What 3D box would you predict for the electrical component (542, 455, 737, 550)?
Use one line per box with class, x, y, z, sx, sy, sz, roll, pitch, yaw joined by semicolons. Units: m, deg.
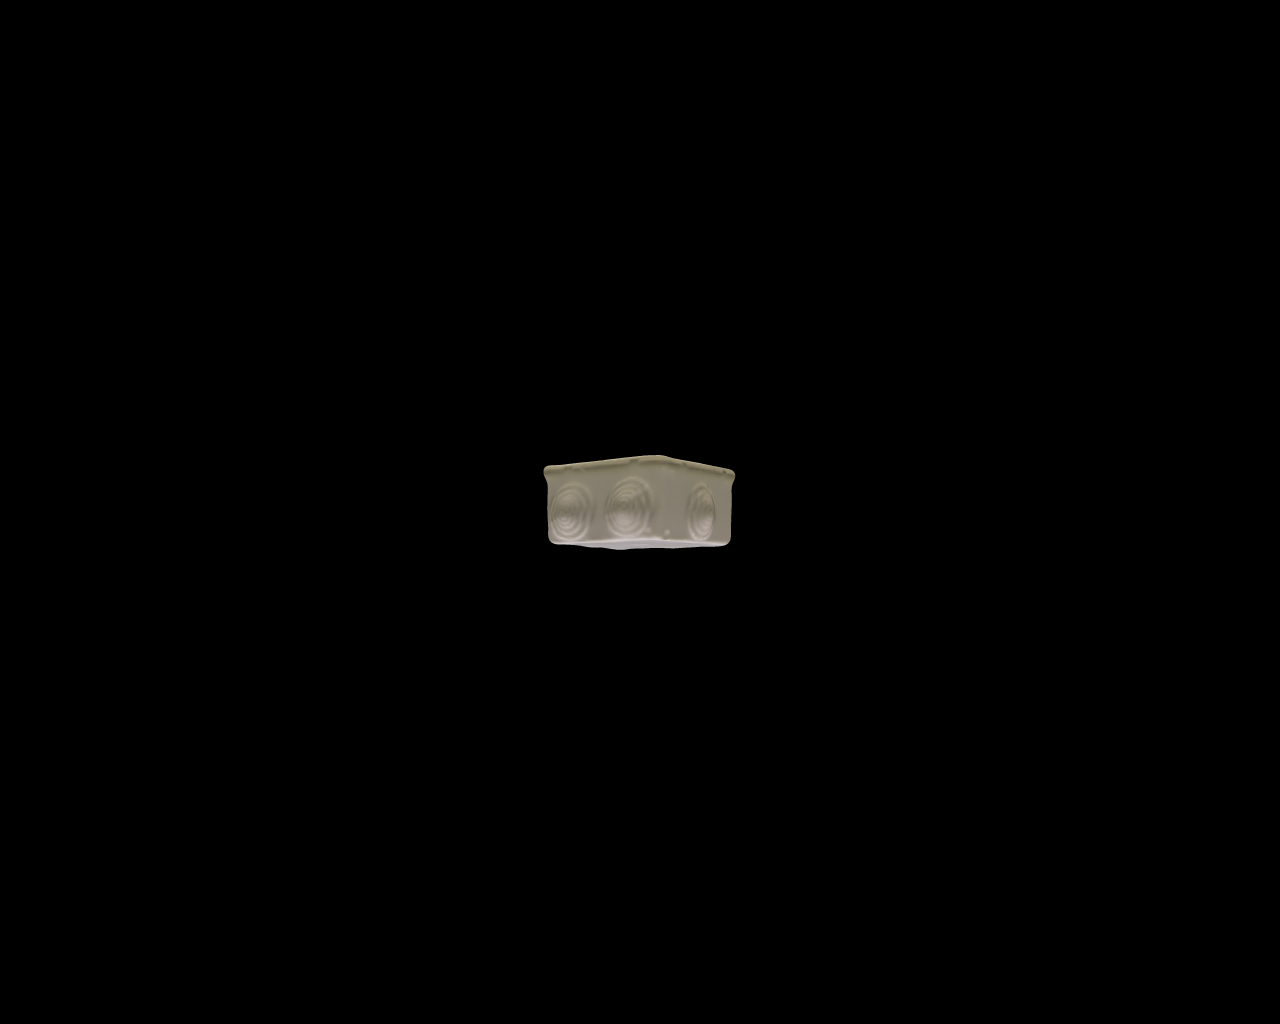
electrical component;0.001;-0.003;0.650;0.100;0.048;0.100;-3;-6;33
